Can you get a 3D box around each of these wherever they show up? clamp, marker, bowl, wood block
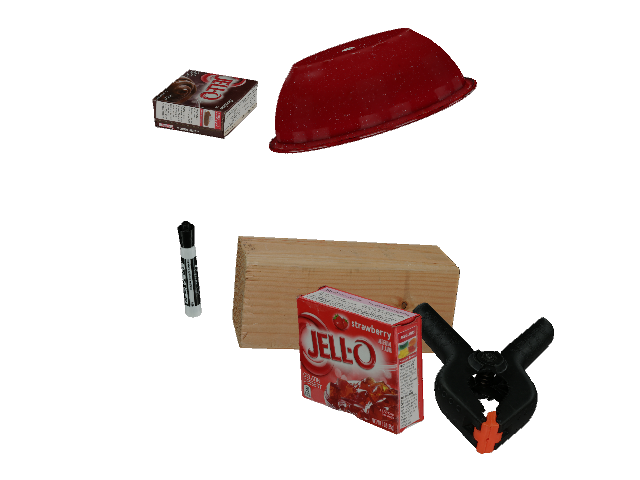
[{"bbox_3d":[0.140,0.104,0.851,0.120,0.039,0.171,-3,32,-2],"label":"clamp"},{"bbox_3d":[-0.147,0.032,1.198,0.020,0.121,0.020,-1,32,0],"label":"marker"},{"bbox_3d":[0.030,-0.117,0.792,0.162,0.055,0.162,-17,15,4],"label":"bowl"},{"bbox_3d":[0.021,0.054,1.052,0.206,0.091,0.090,3,15,-10],"label":"wood block"}]

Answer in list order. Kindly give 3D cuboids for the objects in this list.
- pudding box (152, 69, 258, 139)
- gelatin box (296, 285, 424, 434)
[{"bbox_3d":[-0.133,-0.161,1.247,0.090,0.039,0.113,10,31,13],"label":"pudding box"},{"bbox_3d":[0.024,0.075,0.685,0.030,0.073,0.089,-19,24,-42],"label":"gelatin box"}]
